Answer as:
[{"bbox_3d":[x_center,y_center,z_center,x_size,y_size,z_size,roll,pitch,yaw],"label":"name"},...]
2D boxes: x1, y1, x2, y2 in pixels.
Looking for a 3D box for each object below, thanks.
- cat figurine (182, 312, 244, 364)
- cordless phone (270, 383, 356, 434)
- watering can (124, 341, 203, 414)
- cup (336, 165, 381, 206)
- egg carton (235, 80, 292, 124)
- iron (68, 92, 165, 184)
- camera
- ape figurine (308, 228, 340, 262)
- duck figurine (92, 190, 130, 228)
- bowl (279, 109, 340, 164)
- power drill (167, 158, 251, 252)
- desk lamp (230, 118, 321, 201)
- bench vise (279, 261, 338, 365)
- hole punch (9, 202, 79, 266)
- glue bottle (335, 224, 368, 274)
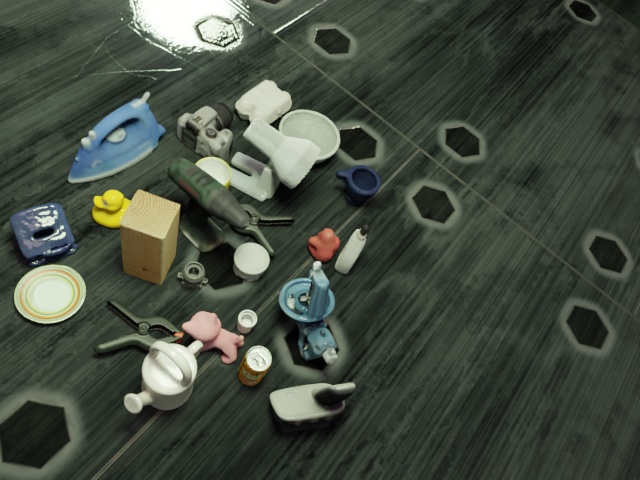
[{"bbox_3d":[-0.216,0.190,1.176,0.128,0.117,0.067,22,56,-4],"label":"cat figurine"},{"bbox_3d":[-0.014,0.312,1.128,0.148,0.185,0.094,-6,63,-21],"label":"cordless phone"},{"bbox_3d":[-0.285,0.253,1.071,0.101,0.194,0.173,22,56,-4],"label":"watering can"},{"bbox_3d":[0.088,-0.136,1.480,0.118,0.095,0.092,17,57,-8],"label":"cup"},{"bbox_3d":[-0.151,-0.366,1.554,0.107,0.069,0.150,39,57,7],"label":"egg carton"},{"bbox_3d":[-0.483,-0.241,1.330,0.118,0.141,0.259,38,57,7],"label":"iron"},{"bbox_3d":[-0.269,-0.287,1.451,0.143,0.100,0.137,37,56,6],"label":"camera"},{"bbox_3d":[0.013,0.005,1.374,0.078,0.092,0.076,15,57,-8],"label":"ape figurine"},{"bbox_3d":[-0.454,-0.078,1.276,0.105,0.086,0.077,0,60,-18],"label":"duck figurine"},{"bbox_3d":[-0.034,-0.262,1.527,0.168,0.074,0.167,8,58,-13],"label":"bowl"},{"bbox_3d":[-0.247,-0.065,1.261,0.229,0.208,0.076,44,58,10],"label":"power drill"},{"bbox_3d":[-0.119,-0.187,1.372,0.203,0.213,0.118,26,56,-1],"label":"desk lamp"},{"bbox_3d":[0.000,0.147,1.210,0.122,0.219,0.207,-34,75,-31],"label":"bench vise"},{"bbox_3d":[-0.574,-0.013,1.196,0.109,0.091,0.101,-23,70,-28],"label":"hole punch"},{"bbox_3d":[0.082,0.011,1.344,0.037,0.173,0.078,24,56,-2],"label":"glue bottle"}]
